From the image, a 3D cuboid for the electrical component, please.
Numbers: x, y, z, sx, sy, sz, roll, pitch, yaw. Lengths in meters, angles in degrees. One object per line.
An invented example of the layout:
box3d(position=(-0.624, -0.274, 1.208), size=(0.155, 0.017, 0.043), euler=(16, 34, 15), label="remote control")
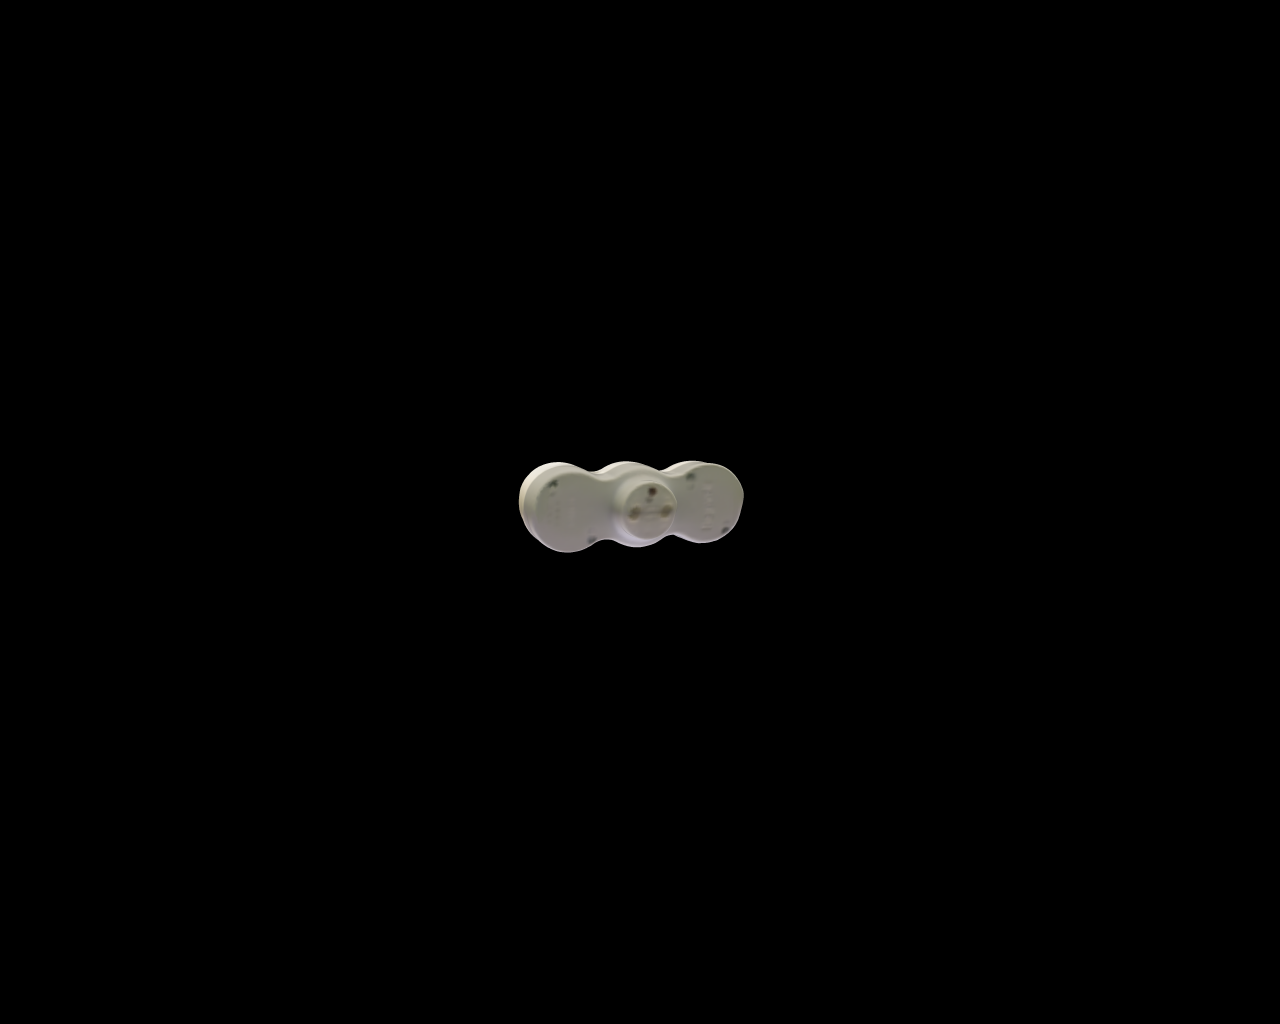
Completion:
box3d(position=(0.001, -0.003, 0.650), size=(0.138, 0.052, 0.074), euler=(-2, 8, -18), label="electrical component")
